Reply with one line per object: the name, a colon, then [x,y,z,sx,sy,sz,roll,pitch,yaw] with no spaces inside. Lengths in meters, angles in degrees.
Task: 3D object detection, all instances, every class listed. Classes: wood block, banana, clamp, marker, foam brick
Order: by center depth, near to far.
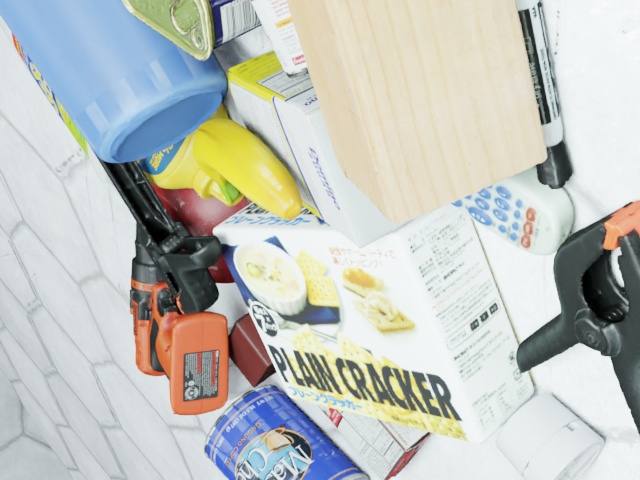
wood block: [0.034,-0.125,0.523,0.091,0.090,0.206,-127,16,-60]
marker: [0.111,-0.079,0.548,0.020,0.020,0.121,22,139,50]
clamp: [0.155,0.045,0.598,0.120,0.039,0.171,24,137,39]
banana: [-0.056,-0.054,0.741,0.069,0.037,0.198,48,174,-15]
clamp: [-0.117,0.009,0.873,0.165,0.036,0.210,45,162,32]
foam brick: [-0.051,0.095,1.000,0.051,0.053,0.078,51,156,10]

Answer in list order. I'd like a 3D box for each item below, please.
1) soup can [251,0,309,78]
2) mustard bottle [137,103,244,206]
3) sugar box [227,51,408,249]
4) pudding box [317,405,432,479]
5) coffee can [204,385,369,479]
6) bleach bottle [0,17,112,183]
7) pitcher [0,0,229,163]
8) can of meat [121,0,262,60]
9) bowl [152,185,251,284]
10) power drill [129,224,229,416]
soup can: [-0.011,-0.154,0.618,0.069,0.068,0.102,2,122,60]
mustard bottle: [-0.128,-0.099,0.880,0.192,0.058,0.096,47,118,17]
sugar box: [-0.004,-0.065,0.693,0.176,0.048,0.093,35,151,62]
pudding box: [0.041,0.144,0.914,0.113,0.039,0.090,47,153,15]
coffee can: [-0.034,0.229,1.068,0.140,0.102,0.103,41,151,29]
bleach bottle: [-0.249,-0.175,1.019,0.251,0.068,0.103,48,150,20]
pitcher: [-0.167,-0.181,0.776,0.243,0.149,0.145,58,145,7]
can of meat: [-0.070,-0.169,0.681,0.102,0.083,0.057,37,146,34]
bowl: [-0.112,-0.018,0.972,0.162,0.055,0.162,40,150,29]
power drill: [-0.143,0.075,1.055,0.188,0.057,0.184,-140,47,-61]
